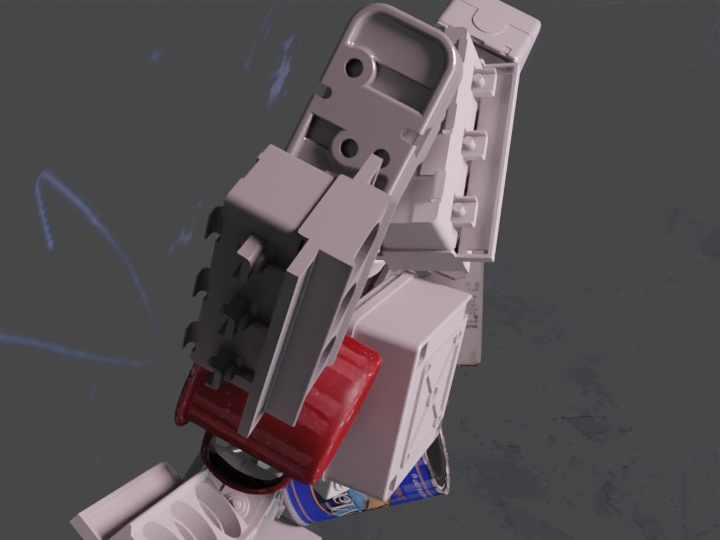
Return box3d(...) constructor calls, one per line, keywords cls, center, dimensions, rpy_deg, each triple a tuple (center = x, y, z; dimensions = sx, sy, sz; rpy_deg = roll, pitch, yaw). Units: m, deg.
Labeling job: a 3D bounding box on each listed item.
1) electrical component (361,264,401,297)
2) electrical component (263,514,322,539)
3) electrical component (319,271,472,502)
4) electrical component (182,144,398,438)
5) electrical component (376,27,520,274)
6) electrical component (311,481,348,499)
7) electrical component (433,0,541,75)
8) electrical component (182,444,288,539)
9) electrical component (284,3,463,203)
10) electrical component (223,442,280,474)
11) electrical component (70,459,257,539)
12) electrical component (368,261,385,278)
box3d(cls="electrical component", center=(0.000, 0.000, 0.791), dimensions=(0.099, 0.048, 0.100), rpy_deg=(-63, 174, 11))
box3d(cls="electrical component", center=(-0.103, 0.269, 0.944), dimensions=(0.061, 0.089, 0.150), rpy_deg=(-64, 174, 16))
box3d(cls="electrical component", center=(0.020, 0.069, 0.668), dimensions=(0.109, 0.056, 0.108), rpy_deg=(-35, 140, -63))
box3d(cls="electrical component", center=(-0.035, 0.008, 0.477), dimensions=(0.078, 0.063, 0.121), rpy_deg=(-57, 172, -41))
box3d(cls="electrical component", center=(0.039, -0.066, 0.586), dimensions=(0.063, 0.079, 0.121), rpy_deg=(52, 44, -58))
box3d(cls="electrical component", center=(-0.026, 0.111, 0.808), dimensions=(0.048, 0.100, 0.099), rpy_deg=(-16, 132, -40))
box3d(cls="electrical component", center=(0.078, -0.140, 0.750), dimensions=(0.061, 0.062, 0.096), rpy_deg=(-57, 172, -39))
box3d(cls="electrical component", center=(-0.089, 0.156, 0.699), dimensions=(0.061, 0.061, 0.096), rpy_deg=(-59, 173, -23))
box3d(cls="electrical component", center=(0.008, -0.073, 0.514), dimensions=(0.095, 0.054, 0.059), rpy_deg=(-63, 174, 8))
box3d(cls="electrical component", center=(-0.065, 0.121, 0.753), dimensions=(0.079, 0.044, 0.077), rpy_deg=(-6, 173, -40))
box3d(cls="electrical component", center=(-0.101, 0.145, 0.527), dimensions=(0.063, 0.078, 0.121), rpy_deg=(-40, 176, 7))
box3d(cls="electrical component", center=(0.004, -0.023, 0.639), dimensions=(0.043, 0.043, 0.062), rpy_deg=(-57, -175, -35))
